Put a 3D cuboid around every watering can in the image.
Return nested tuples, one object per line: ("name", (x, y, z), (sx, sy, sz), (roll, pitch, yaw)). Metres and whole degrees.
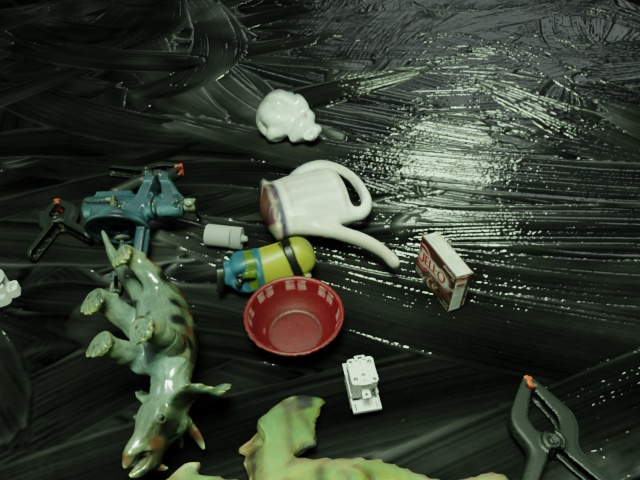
("watering can", (0.003, -0.051, 1.008), (0.225, 0.101, 0.355), (-13, 43, -11))

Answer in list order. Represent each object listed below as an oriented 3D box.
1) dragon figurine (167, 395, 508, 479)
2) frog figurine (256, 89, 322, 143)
("dragon figurine", (-0.004, 0.286, 0.648), (0.412, 0.119, 0.247), (-13, 36, -15))
("frog figurine", (-0.080, -0.294, 1.278), (0.137, 0.121, 0.162), (-43, 59, 4))
